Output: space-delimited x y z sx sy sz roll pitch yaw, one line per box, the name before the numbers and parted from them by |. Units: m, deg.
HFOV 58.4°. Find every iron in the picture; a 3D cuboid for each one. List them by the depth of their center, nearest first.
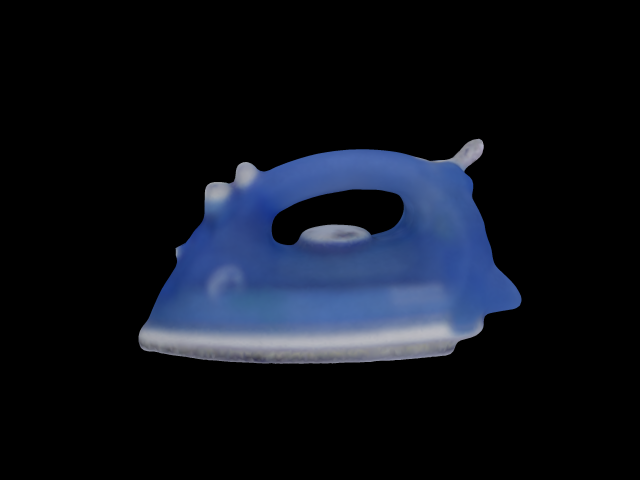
iron | 0.004 0.001 0.400 0.258 0.141 0.118 -2 11 -11
